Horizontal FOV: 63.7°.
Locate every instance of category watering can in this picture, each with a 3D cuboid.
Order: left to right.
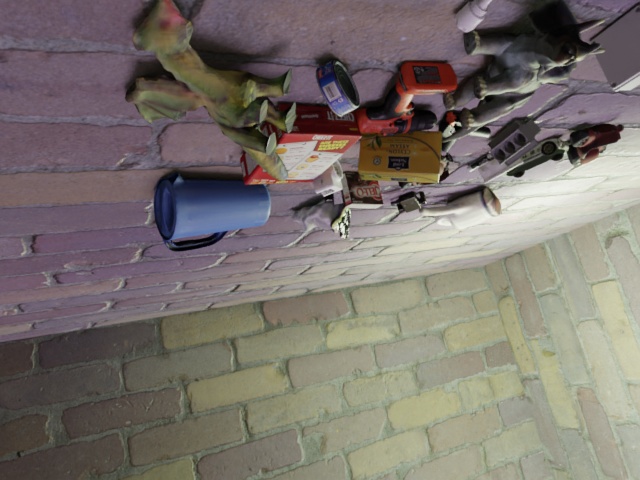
[{"bbox_3d":[0.487,-0.103,1.753,0.222,0.105,0.347,-23,163,30],"label":"watering can"}]

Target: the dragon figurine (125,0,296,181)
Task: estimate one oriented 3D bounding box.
[{"bbox_3d":[-0.169,-0.198,0.787,0.243,0.124,0.403,13,159,3],"label":"dragon figurine"}]

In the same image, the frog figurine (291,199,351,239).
[{"bbox_3d":[0.005,-0.075,1.486,0.160,0.122,0.137,20,-170,27],"label":"frog figurine"}]
